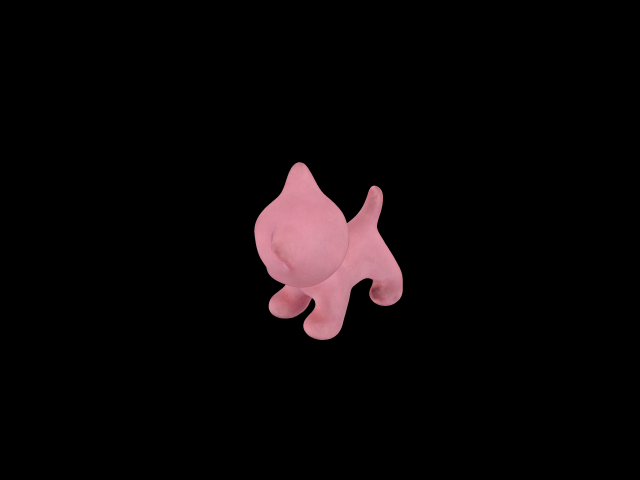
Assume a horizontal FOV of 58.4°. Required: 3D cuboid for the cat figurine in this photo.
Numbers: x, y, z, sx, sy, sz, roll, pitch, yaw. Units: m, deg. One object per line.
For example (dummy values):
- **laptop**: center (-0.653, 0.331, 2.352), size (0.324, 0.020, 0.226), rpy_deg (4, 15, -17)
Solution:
- **cat figurine**: center (0.004, 0.001, 0.400), size (0.067, 0.118, 0.128), rpy_deg (25, 37, 39)
